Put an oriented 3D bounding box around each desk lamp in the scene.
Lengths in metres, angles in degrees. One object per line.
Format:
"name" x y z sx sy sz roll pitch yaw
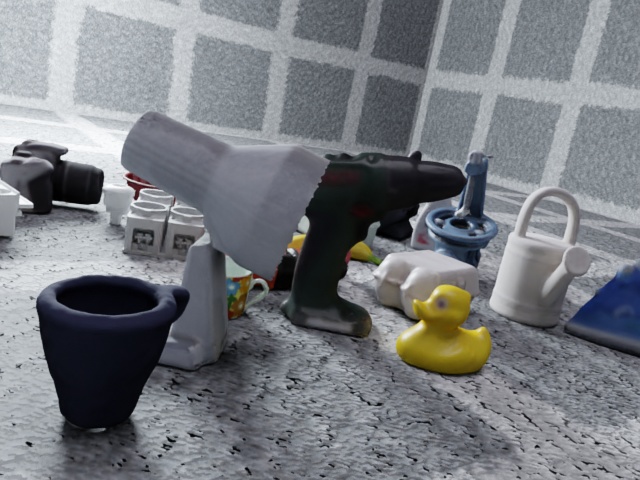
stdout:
"desk lamp" -0.107 0.001 0.518 0.203 0.213 0.118 11 14 0

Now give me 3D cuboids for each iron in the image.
"iron" 0.484 0.088 0.794 0.258 0.141 0.118 11 14 -1

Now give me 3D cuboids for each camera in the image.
"camera" -0.427 -0.103 0.929 0.137 0.101 0.143 8 14 -14

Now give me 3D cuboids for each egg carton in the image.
"egg carton" 0.149 0.060 0.792 0.107 0.069 0.151 23 18 41

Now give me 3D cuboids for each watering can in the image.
"watering can" 0.323 0.021 0.825 0.101 0.194 0.172 3 16 -31

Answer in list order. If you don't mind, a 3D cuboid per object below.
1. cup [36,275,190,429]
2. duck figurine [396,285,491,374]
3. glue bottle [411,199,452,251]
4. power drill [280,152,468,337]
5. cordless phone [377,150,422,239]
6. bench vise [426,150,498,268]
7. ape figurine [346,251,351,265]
"cup" -0.146 0.080 0.417 0.091 0.095 0.118 19 16 30
"duck figurine" 0.140 0.092 0.620 0.105 0.086 0.077 8 14 -12
"glue bottle" 0.234 -0.060 1.128 0.078 0.173 0.037 14 14 12
"power drill" 0.034 -0.002 0.658 0.229 0.208 0.075 11 14 0
"cordless phone" 0.168 -0.103 1.226 0.094 0.185 0.148 15 14 17
"bench vise" 0.249 -0.051 1.004 0.121 0.220 0.207 13 14 6
"ape figurine" 0.008 0.003 0.864 0.076 0.092 0.077 -2 19 -43
